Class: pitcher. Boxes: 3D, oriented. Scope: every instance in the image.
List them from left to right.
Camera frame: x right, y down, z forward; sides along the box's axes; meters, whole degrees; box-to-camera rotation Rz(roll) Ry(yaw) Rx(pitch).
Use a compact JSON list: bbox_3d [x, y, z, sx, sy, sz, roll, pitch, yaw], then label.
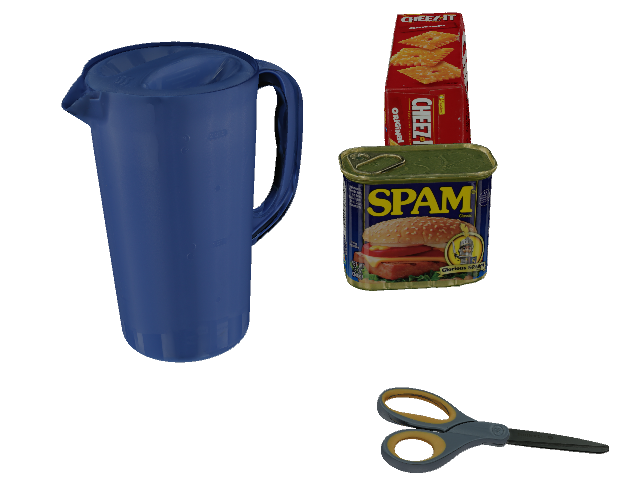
[{"bbox_3d":[-0.103,-0.031,0.856,0.149,0.243,0.144,9,29,16],"label":"pitcher"}]

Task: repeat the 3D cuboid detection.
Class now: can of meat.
[{"bbox_3d":[0.064,-0.016,0.715,0.102,0.084,0.057,-2,25,-3],"label":"can of meat"}]

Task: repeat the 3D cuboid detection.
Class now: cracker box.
[{"bbox_3d":[0.100,-0.098,0.963,0.072,0.164,0.213,-1,28,8],"label":"cracker box"}]

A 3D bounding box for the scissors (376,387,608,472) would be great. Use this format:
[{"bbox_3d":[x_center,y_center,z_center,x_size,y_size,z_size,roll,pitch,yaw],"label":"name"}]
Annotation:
[{"bbox_3d":[0.139,0.178,0.914,0.202,0.016,0.096,17,42,15],"label":"scissors"}]
